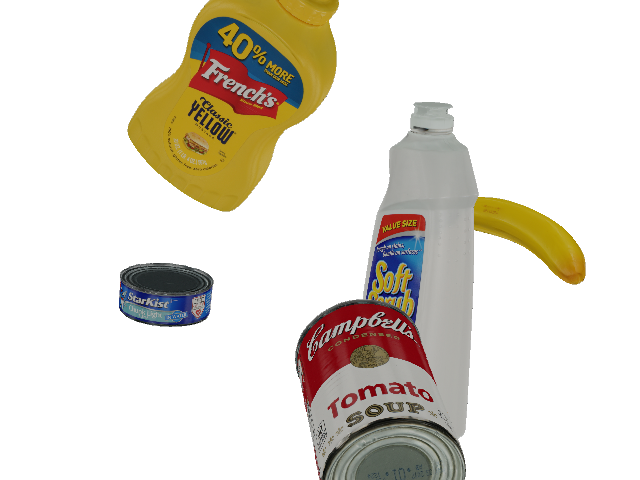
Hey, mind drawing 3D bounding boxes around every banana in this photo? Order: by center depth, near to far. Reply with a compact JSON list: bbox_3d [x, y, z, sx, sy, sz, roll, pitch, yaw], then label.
[{"bbox_3d":[0.190,-0.005,1.035,0.069,0.037,0.198,-39,38,-24],"label":"banana"}]

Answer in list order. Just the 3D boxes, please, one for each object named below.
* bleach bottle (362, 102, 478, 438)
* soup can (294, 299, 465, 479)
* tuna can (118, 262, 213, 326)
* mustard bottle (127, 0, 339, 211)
[{"bbox_3d":[0.072,0.022,0.801,0.067,0.251,0.103,-7,18,-30],"label":"bleach bottle"},{"bbox_3d":[0.026,0.084,0.521,0.068,0.068,0.102,0,28,-8],"label":"soup can"},{"bbox_3d":[-0.143,0.050,0.984,0.086,0.034,0.086,6,16,-2],"label":"tuna can"},{"bbox_3d":[-0.045,-0.109,0.693,0.192,0.096,0.058,-48,3,37],"label":"mustard bottle"}]
